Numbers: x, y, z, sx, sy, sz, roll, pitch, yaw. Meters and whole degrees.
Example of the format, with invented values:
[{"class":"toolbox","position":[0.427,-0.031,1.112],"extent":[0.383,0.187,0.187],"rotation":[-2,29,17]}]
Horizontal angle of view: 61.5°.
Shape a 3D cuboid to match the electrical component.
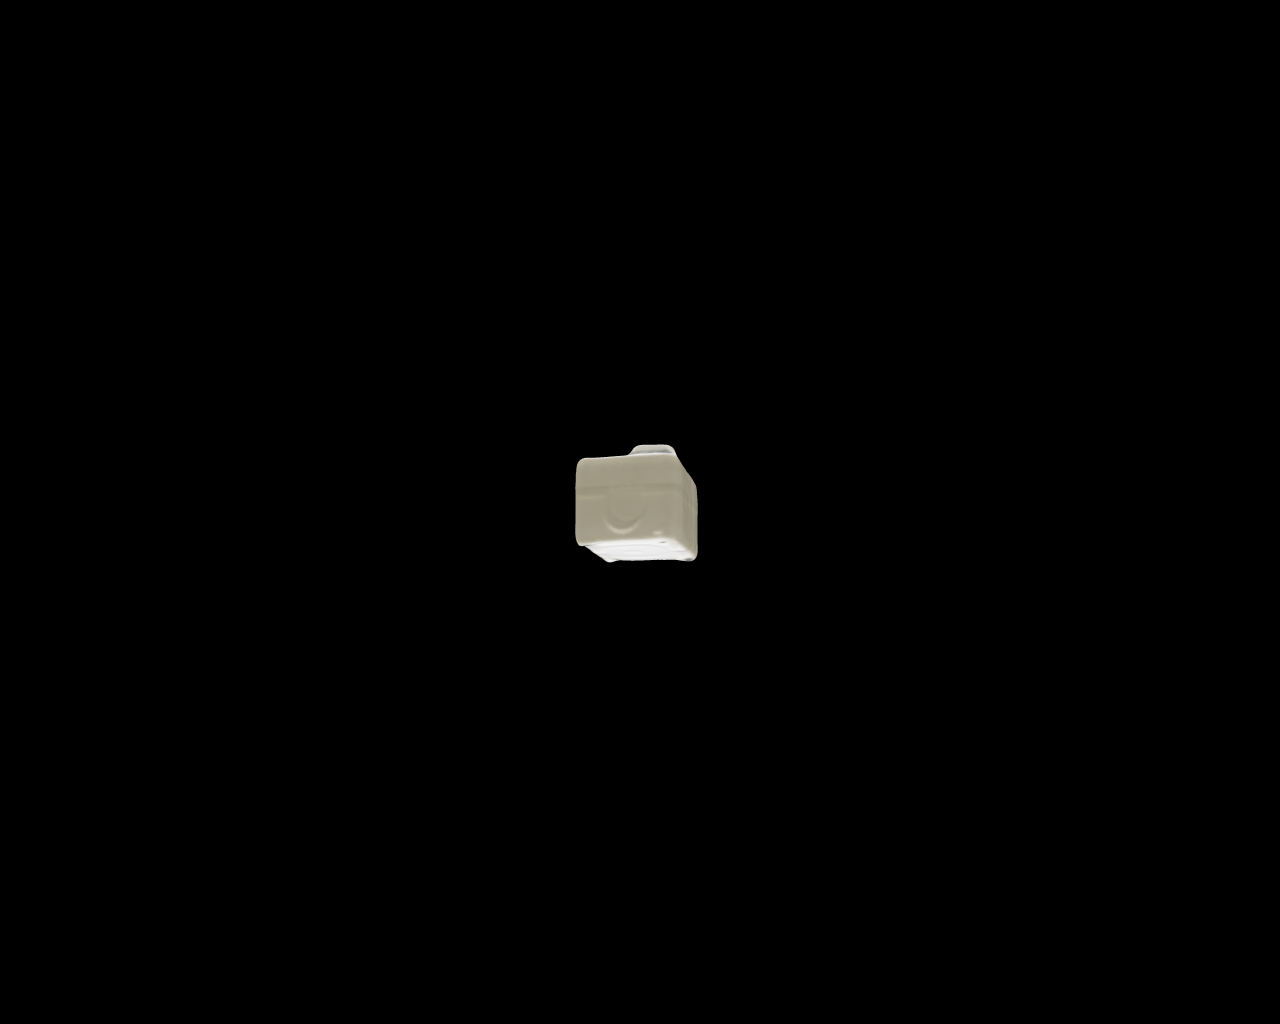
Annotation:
[{"class":"electrical component","position":[0.001,-0.003,0.650],"extent":[0.062,0.061,0.096],"rotation":[-2,-12,11]}]
